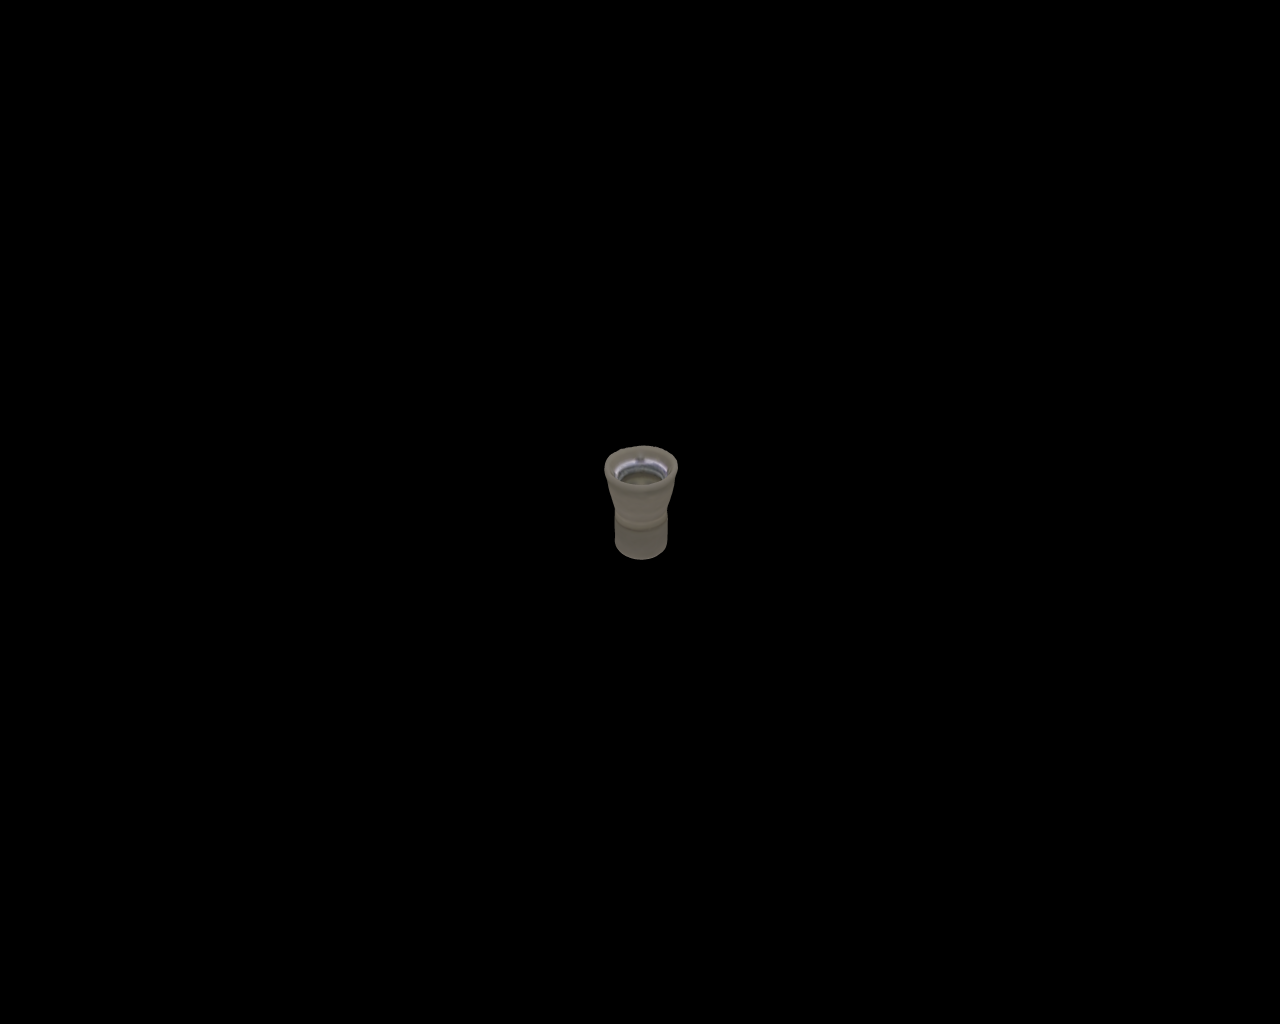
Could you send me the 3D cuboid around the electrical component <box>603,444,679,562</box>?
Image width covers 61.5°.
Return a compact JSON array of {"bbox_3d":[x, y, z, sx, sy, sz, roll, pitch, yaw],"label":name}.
[{"bbox_3d":[0.001,-0.003,0.650,0.044,0.065,0.044,0,37,0],"label":"electrical component"}]
